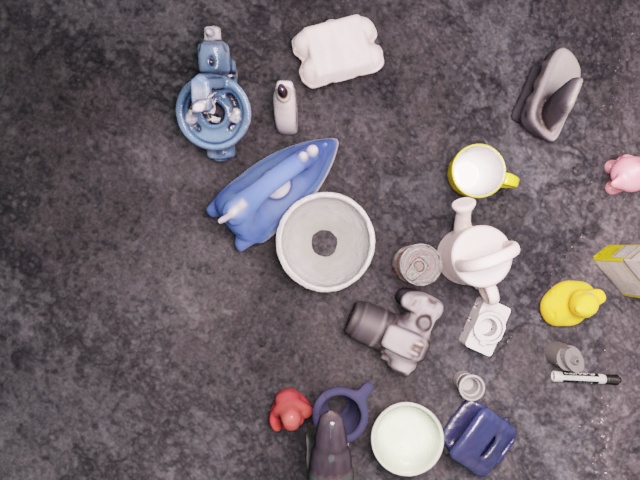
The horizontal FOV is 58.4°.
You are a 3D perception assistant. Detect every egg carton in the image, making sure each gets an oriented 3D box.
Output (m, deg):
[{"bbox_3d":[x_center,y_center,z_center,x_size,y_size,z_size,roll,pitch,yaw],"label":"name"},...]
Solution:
[{"bbox_3d":[0.031,-0.327,0.993,0.150,0.069,0.107,-16,89,-1],"label":"egg carton"}]

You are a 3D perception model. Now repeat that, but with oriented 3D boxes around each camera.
[{"bbox_3d":[0.120,0.142,0.967,0.137,0.100,0.143,24,88,0],"label":"camera"}]

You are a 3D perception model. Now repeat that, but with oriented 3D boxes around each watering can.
[{"bbox_3d":[0.253,0.020,0.926,0.101,0.194,0.173,-41,89,-2],"label":"watering can"}]

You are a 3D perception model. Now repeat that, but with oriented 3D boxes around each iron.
[{"bbox_3d":[-0.068,-0.098,0.950,0.258,0.141,0.118,-40,89,-2],"label":"iron"}]

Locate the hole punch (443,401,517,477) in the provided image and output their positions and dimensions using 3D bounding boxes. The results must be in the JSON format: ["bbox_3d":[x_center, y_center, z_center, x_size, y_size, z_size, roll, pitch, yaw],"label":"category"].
[{"bbox_3d":[0.275,0.337,0.969,0.101,0.091,0.109,36,88,0],"label":"hole punch"}]

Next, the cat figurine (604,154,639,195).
[{"bbox_3d":[0.543,-0.112,0.972,0.128,0.117,0.067,0,88,-1],"label":"cat figurine"}]

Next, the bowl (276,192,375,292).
[{"bbox_3d":[0.009,0.004,0.982,0.167,0.074,0.167,0,88,-1],"label":"bowl"}]

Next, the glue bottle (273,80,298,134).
[{"bbox_3d":[-0.057,-0.226,0.937,0.037,0.173,0.078,0,88,0],"label":"glue bottle"}]

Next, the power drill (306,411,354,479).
[{"bbox_3d":[0.014,0.362,0.906,0.075,0.208,0.230,-2,88,-1],"label":"power drill"}]

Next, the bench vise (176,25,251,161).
[{"bbox_3d":[-0.185,-0.242,0.912,0.121,0.219,0.207,-20,89,-1],"label":"bench vise"}]

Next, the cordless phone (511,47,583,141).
[{"bbox_3d":[0.400,-0.251,0.940,0.094,0.185,0.148,19,88,0],"label":"cordless phone"}]

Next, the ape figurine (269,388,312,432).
[{"bbox_3d":[-0.050,0.294,0.964,0.078,0.092,0.076,-3,88,-1],"label":"ape figurine"}]

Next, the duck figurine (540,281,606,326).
[{"bbox_3d":[0.437,0.111,0.980,0.104,0.086,0.077,-24,89,-1],"label":"duck figurine"}]

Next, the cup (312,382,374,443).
[{"bbox_3d":[0.042,0.275,0.965,0.118,0.095,0.092,-45,89,-2],"label":"cup"}]
